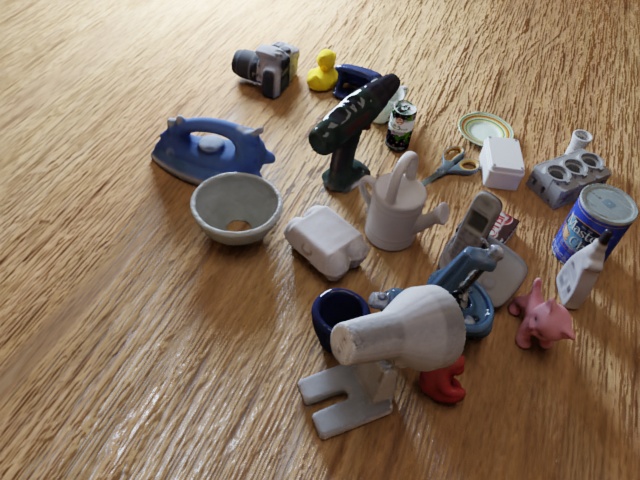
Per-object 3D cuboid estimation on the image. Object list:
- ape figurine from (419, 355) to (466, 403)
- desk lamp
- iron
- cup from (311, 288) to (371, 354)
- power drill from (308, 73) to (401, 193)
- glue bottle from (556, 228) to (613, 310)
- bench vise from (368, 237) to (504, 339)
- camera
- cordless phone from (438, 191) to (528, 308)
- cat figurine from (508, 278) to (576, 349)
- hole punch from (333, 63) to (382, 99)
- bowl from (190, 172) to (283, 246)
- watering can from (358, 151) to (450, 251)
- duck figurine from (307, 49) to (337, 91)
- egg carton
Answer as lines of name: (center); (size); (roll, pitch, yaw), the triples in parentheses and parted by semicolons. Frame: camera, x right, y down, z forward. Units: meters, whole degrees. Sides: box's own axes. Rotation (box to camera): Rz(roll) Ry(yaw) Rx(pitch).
ape figurine: (0.194, 0.201, 0.874); (0.076, 0.092, 0.078); (10, 48, 2)
desk lamp: (0.084, 0.168, 0.809); (0.204, 0.213, 0.117); (-17, 52, -20)
iron: (-0.222, -0.190, 1.137); (0.258, 0.141, 0.118); (12, 48, 4)
cup: (0.033, 0.148, 0.900); (0.092, 0.095, 0.117); (-8, 50, -13)
power drill: (0.067, -0.206, 1.141); (0.075, 0.208, 0.230); (36, 54, 23)
glue bottle: (0.463, 0.043, 0.992); (0.037, 0.173, 0.078); (8, 48, 0)
bench vise: (0.190, 0.091, 0.885); (0.208, 0.220, 0.121); (-12, 51, -17)
camera: (-0.135, -0.433, 1.390); (0.136, 0.101, 0.143); (19, 49, 10)
cordless phone: (0.294, 0.015, 0.989); (0.147, 0.185, 0.094); (36, 54, 23)
cat figurine: (0.370, 0.123, 0.947); (0.067, 0.118, 0.127); (3, 48, -4)
hole punch: (0.091, -0.395, 1.390); (0.108, 0.091, 0.101); (20, 49, 11)
bowl: (-0.153, -0.045, 1.062); (0.167, 0.075, 0.167); (3, 48, -4)
watering can: (0.151, -0.076, 1.046); (0.172, 0.194, 0.101); (13, 48, 5)
duck figurine: (0.010, -0.425, 1.410); (0.077, 0.086, 0.105); (25, 51, 15)
egg carton: (0.010, 0.004, 1.042); (0.107, 0.069, 0.150); (-34, 60, -31)
